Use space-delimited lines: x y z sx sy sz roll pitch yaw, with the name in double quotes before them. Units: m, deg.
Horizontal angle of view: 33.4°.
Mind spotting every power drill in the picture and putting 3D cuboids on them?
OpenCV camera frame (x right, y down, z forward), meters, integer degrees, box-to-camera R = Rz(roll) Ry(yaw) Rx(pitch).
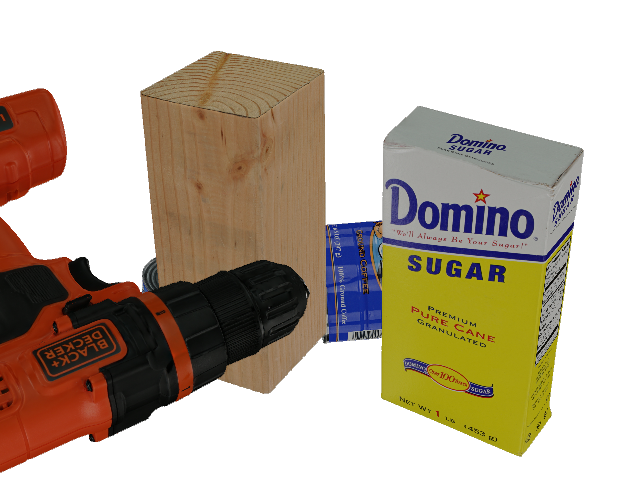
"power drill" -0.122 0.007 0.516 0.184 0.057 0.188 -22 55 -28

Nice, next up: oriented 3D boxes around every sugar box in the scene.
"sugar box" 0.080 0.024 0.563 0.093 0.176 0.048 18 42 28

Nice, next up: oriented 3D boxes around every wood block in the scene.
"wood block" -0.055 -0.012 0.731 0.090 0.206 0.090 15 33 26

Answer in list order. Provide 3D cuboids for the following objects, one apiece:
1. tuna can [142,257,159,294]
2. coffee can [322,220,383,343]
"tuna can" -0.127 0.047 1.013 0.086 0.034 0.086 6 33 -4
"coffee can" 0.068 0.032 0.913 0.140 0.103 0.103 -5 0 -2
